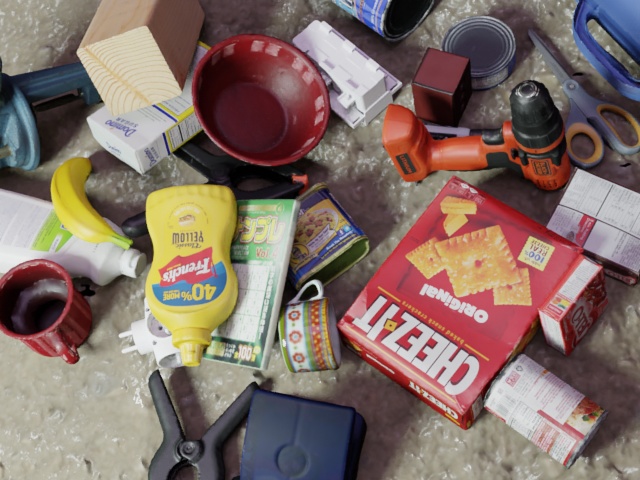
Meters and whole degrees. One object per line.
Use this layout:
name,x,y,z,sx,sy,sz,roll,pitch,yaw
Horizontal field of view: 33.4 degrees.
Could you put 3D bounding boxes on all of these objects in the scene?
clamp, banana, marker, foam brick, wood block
clamp,-0.141,0.212,1.102,0.120,0.039,0.171,11,63,17
banana,-0.270,-0.046,1.202,0.037,0.069,0.198,-53,39,16
marker,0.139,-0.122,1.219,0.121,0.020,0.020,7,66,14
clamp,-0.119,-0.058,1.219,0.210,0.036,0.164,8,54,12
foam brick,0.139,-0.171,1.211,0.051,0.078,0.053,19,72,17
wood block,-0.204,-0.243,1.246,0.090,0.091,0.206,-16,34,14

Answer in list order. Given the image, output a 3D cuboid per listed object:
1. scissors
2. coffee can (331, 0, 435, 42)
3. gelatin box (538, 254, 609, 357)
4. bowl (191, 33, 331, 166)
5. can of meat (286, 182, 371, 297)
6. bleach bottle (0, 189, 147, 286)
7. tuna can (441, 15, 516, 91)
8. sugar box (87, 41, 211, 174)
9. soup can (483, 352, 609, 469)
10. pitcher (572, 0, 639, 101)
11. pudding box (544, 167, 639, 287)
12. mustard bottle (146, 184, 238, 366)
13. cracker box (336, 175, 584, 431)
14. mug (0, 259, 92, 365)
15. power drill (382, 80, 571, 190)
scissors,0.277,-0.155,1.211,0.096,0.016,0.202,-40,64,-9
coffee can,0.059,-0.318,1.280,0.140,0.103,0.102,39,77,24
gelatin box,0.255,0.067,1.068,0.030,0.089,0.073,34,75,32
bowl,-0.072,-0.150,1.212,0.162,0.055,0.162,6,70,-17
can of meat,-0.008,0.001,1.167,0.102,0.057,0.084,-36,66,-7
bleach bottle,-0.320,0.005,1.221,0.251,0.068,0.102,15,65,14
tuna can,0.186,-0.218,1.248,0.086,0.033,0.086,-4,64,9
sugar box,-0.176,-0.158,1.257,0.093,0.048,0.176,35,65,31
soup can,0.218,0.165,1.038,0.102,0.068,0.068,35,75,21
pitcher,0.358,-0.266,1.189,0.243,0.148,0.145,52,127,30
pudding box,0.302,-0.015,1.128,0.114,0.039,0.090,26,71,18
mustard bottle,-0.135,0.038,1.122,0.096,0.058,0.191,-4,68,3
cracker box,0.145,0.059,1.102,0.164,0.072,0.213,33,76,22
mug,-0.294,0.087,1.165,0.093,0.081,0.117,-36,64,-7
power drill,0.165,-0.109,1.128,0.188,0.184,0.057,3,65,22
